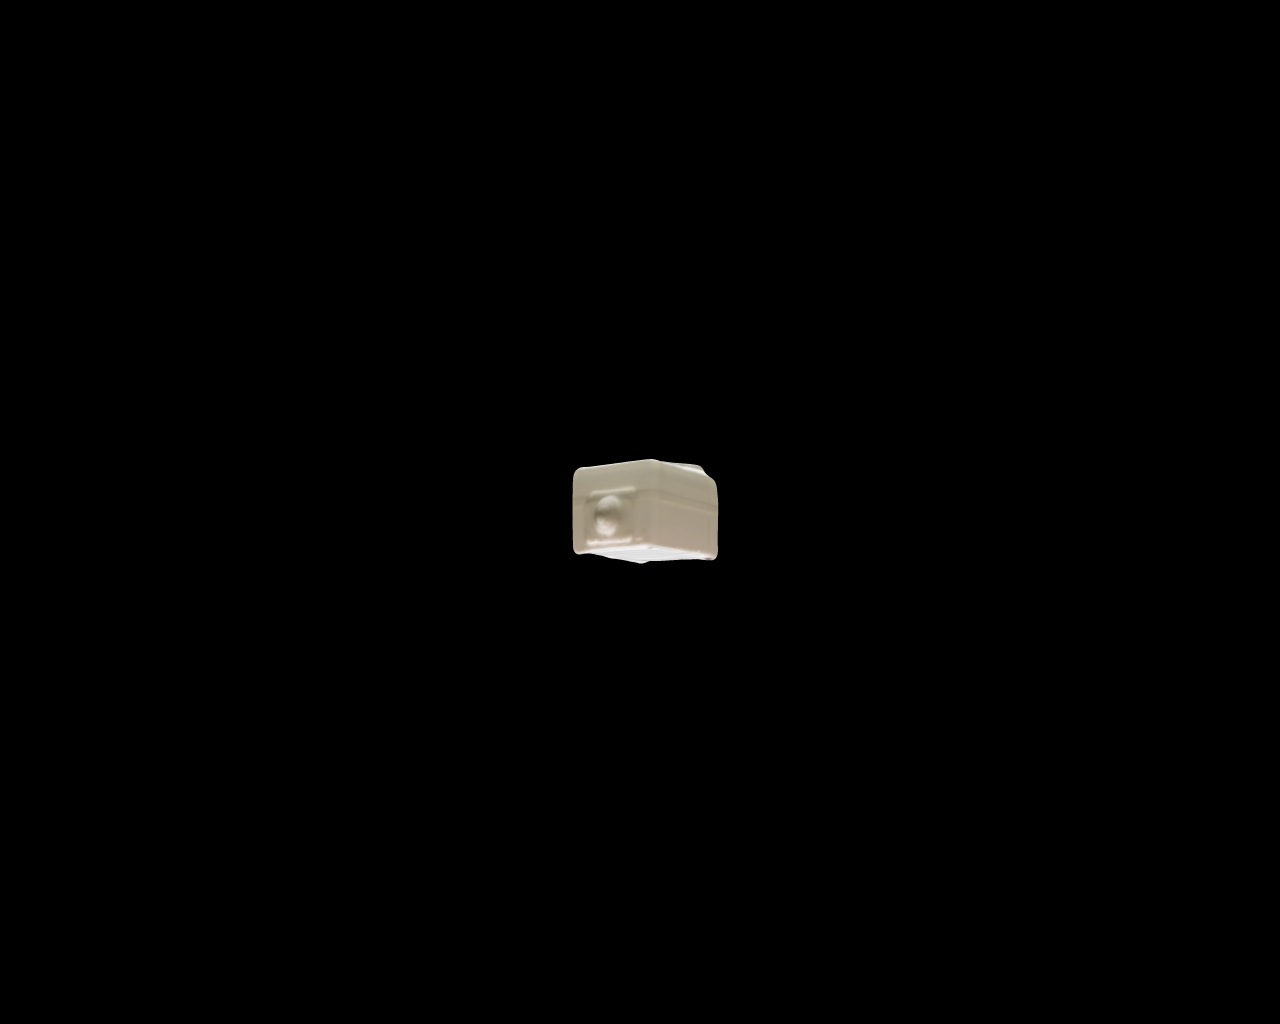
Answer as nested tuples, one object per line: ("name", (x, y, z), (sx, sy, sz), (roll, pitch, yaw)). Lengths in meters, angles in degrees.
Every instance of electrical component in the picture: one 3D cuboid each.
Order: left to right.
("electrical component", (0.001, -0.003, 0.650), (0.061, 0.061, 0.096), (-6, -11, 31))
